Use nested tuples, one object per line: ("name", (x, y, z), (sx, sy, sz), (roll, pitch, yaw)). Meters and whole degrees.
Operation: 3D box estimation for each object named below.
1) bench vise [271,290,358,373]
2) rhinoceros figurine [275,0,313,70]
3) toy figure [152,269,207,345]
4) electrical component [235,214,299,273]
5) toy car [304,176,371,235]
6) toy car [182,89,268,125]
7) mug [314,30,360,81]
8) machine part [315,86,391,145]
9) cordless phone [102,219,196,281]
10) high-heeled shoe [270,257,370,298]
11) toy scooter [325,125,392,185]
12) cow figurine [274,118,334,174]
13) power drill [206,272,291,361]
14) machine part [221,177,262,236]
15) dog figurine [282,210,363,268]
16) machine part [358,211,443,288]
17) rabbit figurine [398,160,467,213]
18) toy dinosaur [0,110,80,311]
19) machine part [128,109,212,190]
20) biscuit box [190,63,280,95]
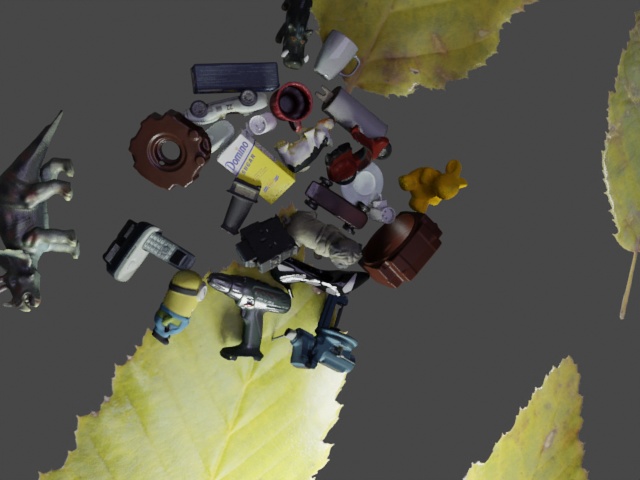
("bench vise", (0.014, 0.235, 1.419), (0.223, 0.129, 0.240), (27, 67, -14))
("rhinoceros figurine", (-0.054, -0.499, 1.282), (0.073, 0.112, 0.190), (10, 86, -26))
("toy figure", (-0.338, 0.156, 1.272), (0.089, 0.082, 0.180), (33, 93, -43))
("electrical component", (-0.136, 0.013, 1.321), (0.134, 0.058, 0.115), (-28, 65, -18))
("toy car", (0.044, -0.091, 1.412), (0.202, 0.053, 0.089), (30, 96, -27))
("toy car", (-0.220, -0.305, 1.245), (0.202, 0.073, 0.056), (-16, 100, -8))
("mug", (0.041, -0.450, 1.350), (0.109, 0.081, 0.107), (34, 96, -30))
("machine part", (0.090, -0.315, 1.385), (0.243, 0.079, 0.079), (34, 84, -22))
("cordless phone", (-0.390, 0.048, 1.248), (0.184, 0.089, 0.146), (39, 82, -42))
("high-heeled shoe", (-0.001, 0.074, 1.388), (0.249, 0.086, 0.145), (-14, 121, -3))
("toy scooter", (0.082, -0.222, 1.355), (0.184, 0.075, 0.135), (-30, 141, 14))
("cow figurine", (-0.025, -0.235, 1.354), (0.167, 0.068, 0.098), (-33, 114, -11))
("power drill", (-0.193, 0.193, 1.342), (0.232, 0.086, 0.207), (11, 87, -30))
("machine part", (-0.199, -0.078, 1.307), (0.084, 0.039, 0.138), (18, 103, -18))
("dog figurine", (0.000, -0.007, 1.332), (0.172, 0.191, 0.121), (17, 91, -22))
("machine part", (0.206, 0.020, 1.414), (0.087, 0.202, 0.201), (45, 81, -20))
("rabbit figurine", (0.323, -0.143, 1.456), (0.162, 0.173, 0.121), (-24, 102, -13))
("toy dinosaur", (-0.611, -0.062, 1.118), (0.192, 0.131, 0.404), (-5, 93, -22))
("machine part", (-0.336, -0.199, 1.202), (0.179, 0.056, 0.179), (1, 110, 2))
("biscuit box", (-0.198, -0.380, 1.266), (0.203, 0.059, 0.062), (-8, 99, -21))
